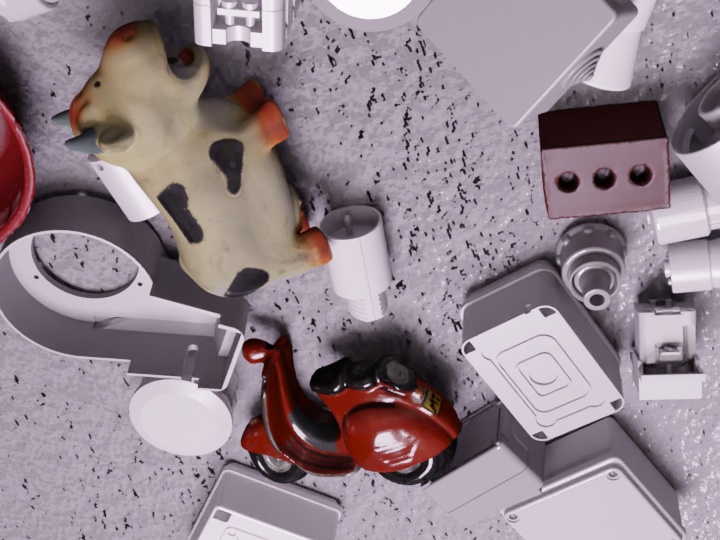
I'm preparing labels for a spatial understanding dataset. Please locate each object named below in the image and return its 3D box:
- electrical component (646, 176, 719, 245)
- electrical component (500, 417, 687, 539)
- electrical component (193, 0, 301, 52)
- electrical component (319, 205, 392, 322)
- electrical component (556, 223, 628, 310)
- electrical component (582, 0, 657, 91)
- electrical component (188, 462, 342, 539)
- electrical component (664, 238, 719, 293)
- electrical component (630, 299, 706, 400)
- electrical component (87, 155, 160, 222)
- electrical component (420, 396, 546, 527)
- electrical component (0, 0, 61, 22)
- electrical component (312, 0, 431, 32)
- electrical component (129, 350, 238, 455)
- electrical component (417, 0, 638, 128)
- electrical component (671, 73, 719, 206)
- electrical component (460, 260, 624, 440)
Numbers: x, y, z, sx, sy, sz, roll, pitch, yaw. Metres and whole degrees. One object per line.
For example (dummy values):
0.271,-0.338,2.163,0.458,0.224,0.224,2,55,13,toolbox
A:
0.222,-0.042,0.697,0.078,0.040,0.040,-12,124,14,electrical component
0.184,0.186,0.858,0.109,0.056,0.108,-30,117,26,electrical component
-0.062,-0.170,0.610,0.050,0.089,0.055,6,126,3,electrical component
0.000,0.000,0.754,0.043,0.043,0.081,-4,125,10,electrical component
0.157,0.002,0.724,0.048,0.062,0.048,3,126,5,electrical component
0.150,-0.144,0.633,0.044,0.044,0.065,14,122,-3,electrical component
-0.087,0.233,0.928,0.109,0.056,0.108,22,125,-9,electrical component
0.239,-0.004,0.723,0.065,0.044,0.044,-6,125,17,electrical component
0.212,0.054,0.749,0.042,0.081,0.063,-3,97,8,electrical component
-0.158,-0.077,0.719,0.043,0.043,0.081,-19,121,20,electrical component
0.095,0.155,0.840,0.096,0.061,0.061,-37,109,28,electrical component
-0.195,-0.178,0.650,0.062,0.043,0.043,-14,123,15,electrical component
0.008,-0.182,0.616,0.080,0.051,0.080,4,126,5,electrical component
-0.136,0.102,0.841,0.080,0.051,0.080,3,126,5,electrical component
0.096,-0.144,0.612,0.099,0.048,0.099,50,125,11,electrical component
0.235,-0.085,0.632,0.064,0.099,0.099,40,121,-13,electrical component
0.131,0.057,0.771,0.078,0.057,0.113,-28,118,24,electrical component
